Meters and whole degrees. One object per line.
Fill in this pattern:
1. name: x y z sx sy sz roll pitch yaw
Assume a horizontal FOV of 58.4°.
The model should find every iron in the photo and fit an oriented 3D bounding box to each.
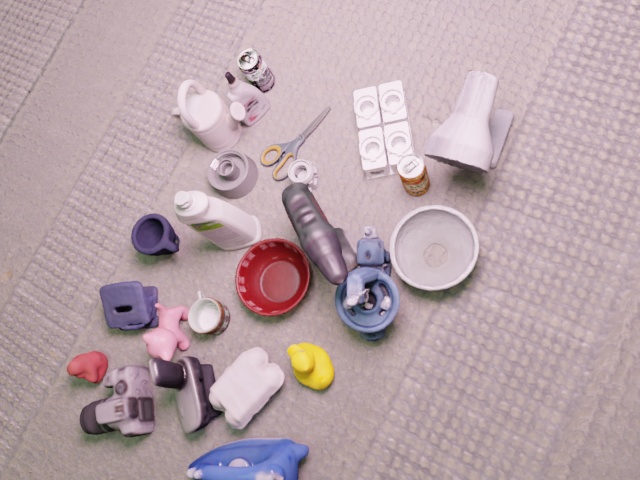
1. iron: -0.154 0.429 1.054 0.257 0.142 0.118 -5 73 14

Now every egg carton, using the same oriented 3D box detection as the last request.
1. egg carton: -0.144 0.290 1.129 0.107 0.069 0.150 41 88 22

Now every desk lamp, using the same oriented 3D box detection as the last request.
1. desk lamp: 0.283 -0.204 1.071 0.117 0.214 0.203 18 80 20

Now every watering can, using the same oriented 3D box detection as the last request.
1. watering can: -0.246 -0.279 1.251 0.172 0.194 0.101 -16 71 11

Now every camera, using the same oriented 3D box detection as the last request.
1. camera: -0.426 0.339 1.177 0.136 0.101 0.143 -16 71 11

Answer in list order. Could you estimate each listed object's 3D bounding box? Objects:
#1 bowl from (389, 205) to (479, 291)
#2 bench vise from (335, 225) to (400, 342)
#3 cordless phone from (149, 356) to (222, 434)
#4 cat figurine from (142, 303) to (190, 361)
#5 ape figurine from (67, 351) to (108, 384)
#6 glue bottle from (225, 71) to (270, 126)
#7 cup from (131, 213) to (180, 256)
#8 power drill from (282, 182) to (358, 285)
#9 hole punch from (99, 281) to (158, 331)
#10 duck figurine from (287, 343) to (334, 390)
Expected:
1. bowl: 0.220 0.021 1.099 0.167 0.075 0.167 -4 74 15
2. bench vise: 0.072 0.073 1.048 0.121 0.220 0.207 -18 71 10
3. cordless phone: -0.274 0.296 1.102 0.094 0.185 0.147 -24 70 8
4. cat figurine: -0.321 0.192 1.180 0.067 0.118 0.128 -11 72 13
5. ape figurine: -0.503 0.272 1.223 0.076 0.092 0.077 -41 68 2
6. glue bottle: -0.169 -0.317 1.251 0.078 0.173 0.037 -47 68 -1
7. cup: -0.339 0.003 1.251 0.117 0.095 0.092 28 84 21
8. power drill: 0.010 0.004 1.091 0.075 0.209 0.229 -33 69 5
9. hole punch: -0.410 0.144 1.233 0.108 0.091 0.101 -9 72 13
10. duck figurine: -0.023 0.240 1.100 0.077 0.086 0.104 -44 68 0
